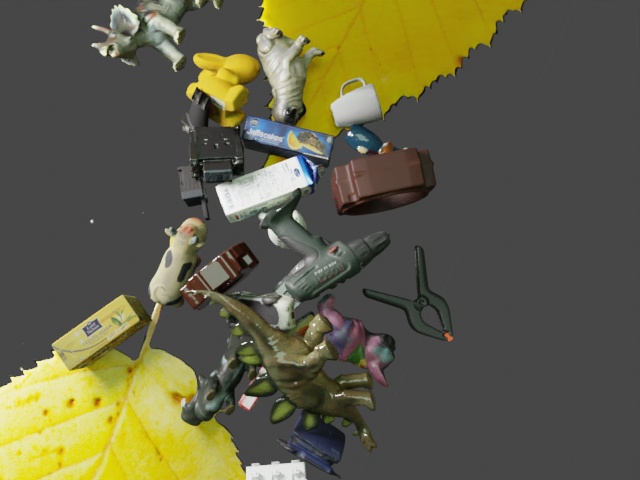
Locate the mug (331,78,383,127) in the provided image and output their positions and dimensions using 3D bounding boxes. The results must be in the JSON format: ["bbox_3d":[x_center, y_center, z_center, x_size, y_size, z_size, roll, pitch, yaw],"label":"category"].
[{"bbox_3d":[0.076,-0.307,1.213,0.107,0.081,0.109,-19,87,4],"label":"mug"}]

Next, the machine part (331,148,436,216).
[{"bbox_3d":[0.128,-0.114,1.119,0.201,0.201,0.087,-13,82,-4],"label":"machine part"}]

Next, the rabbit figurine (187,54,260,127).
[{"bbox_3d":[-0.209,-0.353,1.214,0.162,0.121,0.173,28,67,13],"label":"rabbit figurine"}]

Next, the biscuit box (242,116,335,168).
[{"bbox_3d":[-0.071,-0.219,1.203,0.203,0.063,0.059,14,79,1],"label":"biscuit box"}]

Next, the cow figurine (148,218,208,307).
[{"bbox_3d":[-0.296,0.043,1.121,0.085,0.127,0.195,24,83,0],"label":"cow figurine"}]

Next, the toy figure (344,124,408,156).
[{"bbox_3d":[0.132,-0.207,1.209,0.154,0.058,0.064,29,86,-1],"label":"toy figure"}]

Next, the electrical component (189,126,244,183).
[{"bbox_3d":[-0.218,-0.179,1.134,0.115,0.058,0.134,-7,54,-10],"label":"electrical component"}]

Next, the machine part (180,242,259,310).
[{"bbox_3d":[-0.202,0.077,1.099,0.179,0.179,0.056,-38,86,-7],"label":"machine part"}]

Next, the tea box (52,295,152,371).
[{"bbox_3d":[-0.445,0.190,1.108,0.170,0.098,0.068,-37,84,-8],"label":"tea box"}]

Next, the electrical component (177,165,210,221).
[{"bbox_3d":[-0.274,-0.098,1.174,0.048,0.075,0.119,-11,84,-4],"label":"electrical component"}]

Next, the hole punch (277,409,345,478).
[{"bbox_3d":[-0.009,0.404,1.076,0.142,0.115,0.092,32,73,4],"label":"hole punch"}]

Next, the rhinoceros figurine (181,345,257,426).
[{"bbox_3d":[-0.210,0.295,1.087,0.073,0.112,0.190,37,89,-32],"label":"rhinoceros figurine"}]

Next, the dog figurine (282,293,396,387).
[{"bbox_3d":[0.047,0.227,1.109,0.191,0.108,0.219,-39,86,-8],"label":"dog figurine"}]

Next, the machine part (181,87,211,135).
[{"bbox_3d":[-0.266,-0.267,1.174,0.084,0.138,0.039,40,57,7],"label":"machine part"}]

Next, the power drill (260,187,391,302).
[{"bbox_3d":[-0.002,-0.003,1.074,0.232,0.086,0.207,-40,90,-12],"label":"power drill"}]

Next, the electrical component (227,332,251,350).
[{"bbox_3d":[-0.167,0.221,1.146,0.063,0.021,0.094,14,81,2],"label":"electrical component"}]

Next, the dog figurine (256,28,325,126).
[{"bbox_3d":[-0.097,-0.365,1.218,0.173,0.121,0.190,27,99,36],"label":"dog figurine"}]

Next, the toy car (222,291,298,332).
[{"bbox_3d":[-0.128,0.145,1.098,0.202,0.056,0.073,-2,96,42],"label":"toy car"}]

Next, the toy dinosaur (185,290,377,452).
[{"bbox_3d":[-0.049,0.237,1.005,0.198,0.105,0.471,-35,102,12],"label":"toy dinosaur"}]

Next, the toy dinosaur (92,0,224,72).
[{"bbox_3d":[-0.354,-0.535,1.230,0.192,0.131,0.405,28,75,3],"label":"toy dinosaur"}]
